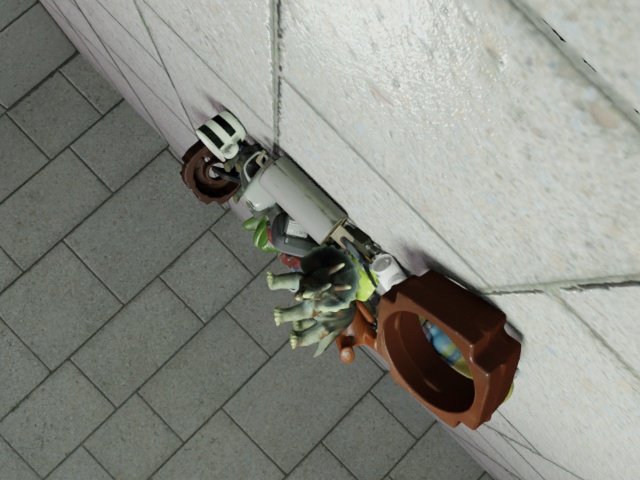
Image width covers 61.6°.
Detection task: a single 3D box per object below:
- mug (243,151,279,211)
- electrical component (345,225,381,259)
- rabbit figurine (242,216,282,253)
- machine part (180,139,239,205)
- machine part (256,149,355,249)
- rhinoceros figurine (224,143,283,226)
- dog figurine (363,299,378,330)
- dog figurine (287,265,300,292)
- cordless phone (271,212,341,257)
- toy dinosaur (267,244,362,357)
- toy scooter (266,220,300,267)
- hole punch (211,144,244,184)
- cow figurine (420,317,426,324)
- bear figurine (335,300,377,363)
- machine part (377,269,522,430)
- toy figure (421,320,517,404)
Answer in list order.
[{"bbox_3d":[-0.111,-0.118,1.082,0.109,0.107,0.081,46,171,-16],"label":"mug"},{"bbox_3d":[0.083,0.008,1.016,0.094,0.021,0.063,39,169,38],"label":"electrical component"},{"bbox_3d":[-0.118,-0.050,1.384,0.121,0.159,0.170,53,161,30],"label":"rabbit figurine"},{"bbox_3d":[-0.262,-0.177,1.345,0.056,0.179,0.179,41,170,45],"label":"machine part"},{"bbox_3d":[-0.032,-0.074,1.002,0.243,0.079,0.079,44,172,7],"label":"machine part"},{"bbox_3d":[-0.130,-0.112,1.163,0.073,0.112,0.190,6,123,51],"label":"rhinoceros figurine"},{"bbox_3d":[0.087,0.169,1.434,0.191,0.121,0.172,-147,45,-75],"label":"dog figurine"},{"bbox_3d":[-0.006,0.060,1.423,0.219,0.192,0.108,-48,-44,-75],"label":"dog figurine"},{"bbox_3d":[-0.037,-0.018,1.154,0.146,0.088,0.184,11,-175,-14],"label":"cordless phone"},{"bbox_3d":[0.012,0.139,1.126,0.404,0.192,0.131,62,-163,-57],"label":"toy dinosaur"},{"bbox_3d":[-0.072,0.010,1.244,0.184,0.075,0.135,53,-168,17],"label":"toy scooter"},{"bbox_3d":[-0.181,-0.179,1.277,0.115,0.092,0.142,18,-174,-35],"label":"hole punch"},{"bbox_3d":[0.212,0.189,1.041,0.127,0.085,0.195,43,176,-20],"label":"cow figurine"},{"bbox_3d":[0.074,0.165,1.263,0.132,0.120,0.195,-131,30,-65],"label":"bear figurine"},{"bbox_3d":[0.183,0.159,0.795,0.201,0.087,0.201,35,143,37],"label":"machine part"},{"bbox_3d":[0.243,0.198,0.900,0.180,0.089,0.082,41,178,14],"label":"toy figure"}]
